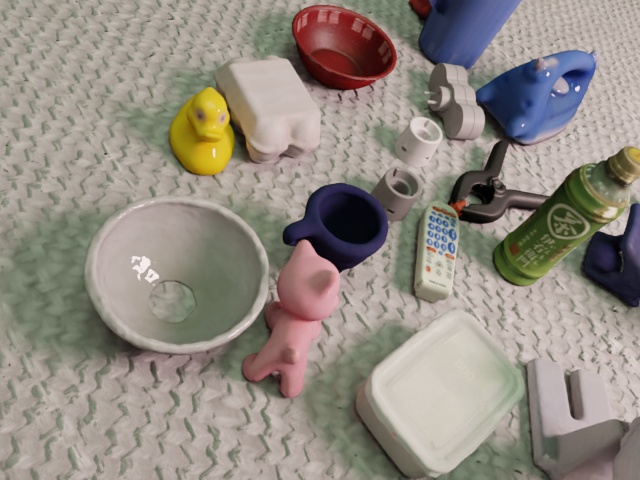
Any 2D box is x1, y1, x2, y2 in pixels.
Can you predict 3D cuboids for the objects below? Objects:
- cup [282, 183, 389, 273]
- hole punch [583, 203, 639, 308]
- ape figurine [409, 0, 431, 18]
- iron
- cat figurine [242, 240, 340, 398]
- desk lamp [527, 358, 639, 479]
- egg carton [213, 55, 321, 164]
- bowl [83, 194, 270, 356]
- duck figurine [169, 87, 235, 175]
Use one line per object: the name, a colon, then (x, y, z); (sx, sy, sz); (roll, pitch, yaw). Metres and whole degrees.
cup: (0.006, 0.002, 0.620); (0.118, 0.095, 0.091); (-14, 63, -29)
hole punch: (0.433, 0.019, 0.781); (0.101, 0.091, 0.109); (35, 52, 4)
ape figurine: (0.205, -0.432, 1.000); (0.076, 0.092, 0.078); (23, 52, -5)
iron: (0.374, -0.250, 0.911); (0.259, 0.141, 0.118); (-22, 67, -32)
cat figurine: (-0.018, 0.070, 0.549); (0.067, 0.117, 0.128); (21, 52, -7)
desk lamp: (0.300, 0.178, 0.541); (0.118, 0.213, 0.203); (16, 53, -11)
egg carton: (-0.065, -0.168, 0.725); (0.107, 0.069, 0.150); (-17, 65, -30)
bowl: (-0.136, 0.042, 0.549); (0.168, 0.074, 0.167); (11, 54, -15)
duck figurine: (-0.133, -0.140, 0.668); (0.078, 0.086, 0.104); (1, 57, -21)
